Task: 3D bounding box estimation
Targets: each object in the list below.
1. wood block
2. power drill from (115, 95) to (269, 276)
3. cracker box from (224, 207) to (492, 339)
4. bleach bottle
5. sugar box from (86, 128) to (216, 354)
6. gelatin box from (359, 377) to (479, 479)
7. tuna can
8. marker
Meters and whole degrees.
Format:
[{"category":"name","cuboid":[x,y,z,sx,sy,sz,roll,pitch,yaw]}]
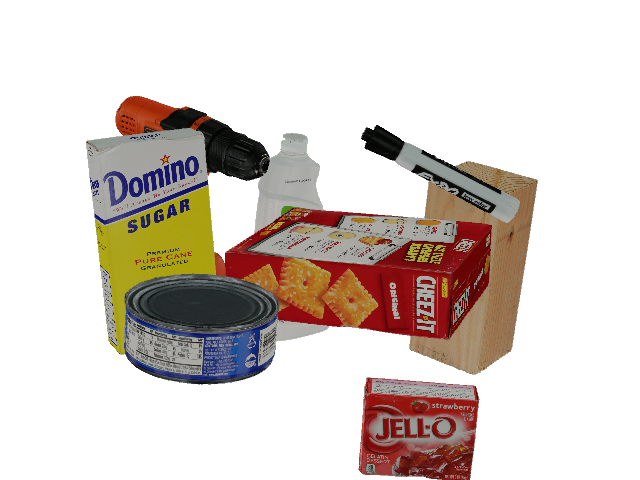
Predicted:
[{"category":"wood block","cuboid":[0.168,0.029,1.177,0.090,0.206,0.090,19,25,33]},{"category":"power drill","cuboid":[-0.133,-0.044,1.103,0.185,0.188,0.057,24,34,29]},{"category":"cracker box","cuboid":[0.040,0.028,1.009,0.214,0.072,0.164,6,18,21]},{"category":"bleach bottle","cuboid":[-0.032,-0.006,1.297,0.102,0.251,0.068,-11,26,-34]},{"category":"sugar box","cuboid":[-0.138,-0.001,0.892,0.093,0.176,0.048,-11,18,-23]},{"category":"gelatin box","cuboid":[0.077,0.149,0.839,0.089,0.073,0.030,4,20,3]},{"category":"tuna can","cuboid":[-0.066,0.048,0.594,0.086,0.034,0.086,4,17,-2]},{"category":"marker","cuboid":[0.084,-0.048,0.750,0.121,0.020,0.020,27,-3,-6]}]
